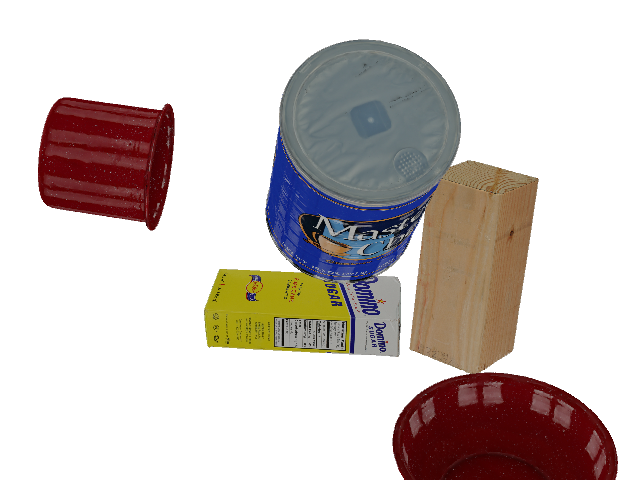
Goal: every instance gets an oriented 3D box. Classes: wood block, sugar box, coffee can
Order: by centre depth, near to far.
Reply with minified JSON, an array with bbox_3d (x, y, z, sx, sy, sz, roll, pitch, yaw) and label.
[{"bbox_3d":[0.021,-0.044,0.659,0.102,0.103,0.140,0,-20,-6],"label":"coffee can"},{"bbox_3d":[-0.014,0.065,0.989,0.176,0.048,0.093,0,24,4],"label":"sugar box"},{"bbox_3d":[0.167,0.028,1.171,0.090,0.206,0.090,19,25,34],"label":"wood block"}]

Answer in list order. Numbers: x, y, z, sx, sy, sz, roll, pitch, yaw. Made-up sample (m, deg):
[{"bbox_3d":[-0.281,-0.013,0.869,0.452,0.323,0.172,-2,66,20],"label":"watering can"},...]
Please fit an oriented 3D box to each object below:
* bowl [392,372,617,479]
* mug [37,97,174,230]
[{"bbox_3d":[0.133,0.170,0.789,0.162,0.055,0.162,-1,34,0],"label":"bowl"},{"bbox_3d":[-0.154,-0.062,0.787,0.081,0.093,0.117,8,17,0],"label":"mug"}]
